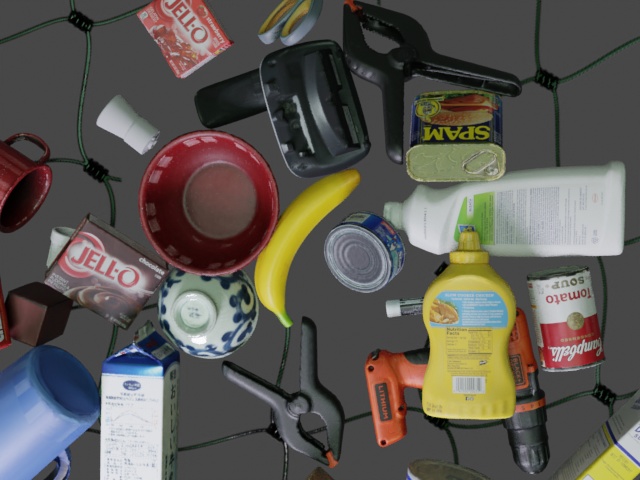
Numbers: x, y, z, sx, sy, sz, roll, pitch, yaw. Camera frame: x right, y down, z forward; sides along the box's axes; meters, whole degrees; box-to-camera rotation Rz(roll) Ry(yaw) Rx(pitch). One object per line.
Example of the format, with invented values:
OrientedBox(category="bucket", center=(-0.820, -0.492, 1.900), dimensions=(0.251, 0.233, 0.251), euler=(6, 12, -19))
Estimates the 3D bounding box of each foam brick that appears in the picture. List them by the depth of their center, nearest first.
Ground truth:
OrientedBox(category="foam brick", center=(-0.328, 0.085, 1.234), dimensions=(0.053, 0.078, 0.051), euler=(20, 100, 8))

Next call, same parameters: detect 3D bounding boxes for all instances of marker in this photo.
OrientedBox(category="marker", center=(0.134, 0.070, 1.181), dimensions=(0.121, 0.020, 0.020), euler=(-7, 94, 10))

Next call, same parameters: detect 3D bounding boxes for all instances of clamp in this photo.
OrientedBox(category="clamp", center=(0.098, -0.185, 1.121), dimensions=(0.164, 0.036, 0.210), euler=(-24, 60, -14))
OrientedBox(category="clamp", center=(-0.018, 0.173, 1.207), dimensions=(0.120, 0.039, 0.171), euler=(-38, 94, 16))

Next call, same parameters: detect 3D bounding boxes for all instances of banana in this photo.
OrientedBox(category="banana", center=(-0.025, -0.001, 1.194), dimensions=(0.069, 0.037, 0.198), euler=(20, 103, -30))

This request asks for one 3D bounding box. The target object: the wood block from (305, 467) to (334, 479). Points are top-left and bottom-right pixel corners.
OrientedBox(category="wood block", center=(-0.044, 0.367, 1.203), dimensions=(0.090, 0.090, 0.206), euler=(43, 101, 5))

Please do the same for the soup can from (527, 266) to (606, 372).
OrientedBox(category="soup can", center=(0.261, 0.083, 1.135), dimensions=(0.068, 0.068, 0.102), euler=(-10, 93, 11))

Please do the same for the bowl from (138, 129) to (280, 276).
OrientedBox(category="bowl", center=(-0.119, -0.042, 1.197), dimensions=(0.162, 0.055, 0.162), euler=(1, 95, 10))

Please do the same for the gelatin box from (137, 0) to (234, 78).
OrientedBox(category="gelatin box", center=(-0.151, -0.238, 1.198), dimensions=(0.073, 0.030, 0.089), euler=(-32, 89, 11))

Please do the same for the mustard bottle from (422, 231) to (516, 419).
OrientedBox(category="mustard bottle", center=(0.155, 0.087, 1.108), dimensions=(0.096, 0.058, 0.191), euler=(0, 90, 9))

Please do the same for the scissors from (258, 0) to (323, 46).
OrientedBox(category="scissors", center=(0.011, -0.280, 1.145), dimensions=(0.202, 0.096, 0.016), euler=(-43, 123, 12))

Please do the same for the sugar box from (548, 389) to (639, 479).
OrientedBox(category="sugar box", center=(0.305, 0.233, 1.128), dimensions=(0.048, 0.093, 0.176), euler=(45, 101, 2))

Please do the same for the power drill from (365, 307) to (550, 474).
OrientedBox(category="power drill", center=(0.151, 0.176, 1.169), dimensions=(0.188, 0.057, 0.184), euler=(-11, 89, 8))

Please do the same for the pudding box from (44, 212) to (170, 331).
OrientedBox(category="pudding box", center=(-0.242, 0.036, 1.216), dimensions=(0.113, 0.039, 0.090), euler=(33, 101, -19))

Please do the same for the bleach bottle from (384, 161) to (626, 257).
OrientedBox(category="bleach bottle", center=(0.194, -0.034, 1.140), dimensions=(0.251, 0.068, 0.102), euler=(1, 94, 12))

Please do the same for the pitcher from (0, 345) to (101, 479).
OrientedBox(category="pitcher", center=(-0.360, 0.234, 1.220), dimensions=(0.243, 0.149, 0.145), euler=(-39, 77, 17))

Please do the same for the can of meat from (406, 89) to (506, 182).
OrientedBox(category="can of meat", center=(0.144, -0.111, 1.125), dimensions=(0.102, 0.057, 0.084), euler=(0, 52, 10))

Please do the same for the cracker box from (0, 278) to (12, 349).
OrientedBox(category="cracker box", center=(-0.453, 0.052, 1.218), dimensions=(0.214, 0.071, 0.164), euler=(-7, 94, 36))

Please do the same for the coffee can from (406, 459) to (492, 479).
OrientedBox(category="coffee can", center=(0.130, 0.324, 1.162), dimensions=(0.103, 0.102, 0.140), euler=(14, 98, 8))

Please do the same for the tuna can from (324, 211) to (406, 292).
OrientedBox(category="tuna can", center=(0.048, 0.014, 1.164), dimensions=(0.086, 0.033, 0.086), euler=(16, 124, 26))

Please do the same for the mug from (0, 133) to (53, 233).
OrientedBox(category="mug", center=(-0.362, -0.077, 1.227), dimensions=(0.081, 0.093, 0.117), euler=(32, 70, 11))
